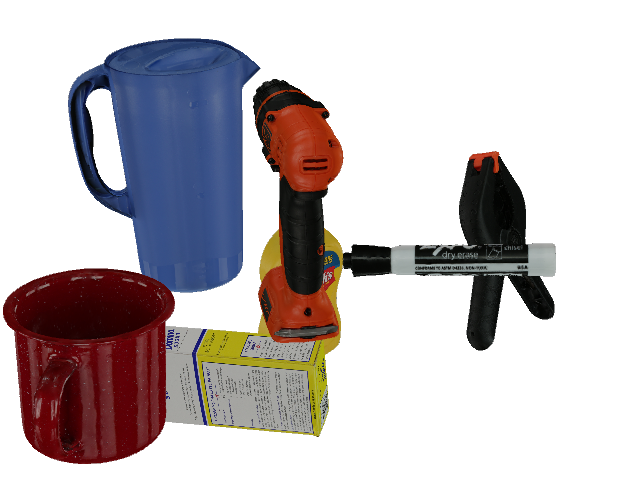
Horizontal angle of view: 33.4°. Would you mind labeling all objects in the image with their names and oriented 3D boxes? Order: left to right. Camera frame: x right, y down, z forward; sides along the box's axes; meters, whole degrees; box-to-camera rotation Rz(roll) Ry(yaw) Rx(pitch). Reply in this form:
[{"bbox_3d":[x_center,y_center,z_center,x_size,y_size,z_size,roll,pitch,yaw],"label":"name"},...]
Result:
[{"bbox_3d":[-0.130,0.076,0.591,0.093,0.081,0.117,4,23,5],"label":"mug"},{"bbox_3d":[-0.149,-0.074,1.074,0.149,0.243,0.144,12,28,26],"label":"pitcher"},{"bbox_3d":[-0.084,0.130,0.999,0.176,0.093,0.048,5,35,13],"label":"sugar box"},{"bbox_3d":[-0.024,-0.026,0.860,0.057,0.188,0.184,-5,23,-9],"label":"power drill"},{"bbox_3d":[-0.021,0.040,1.177,0.096,0.192,0.058,-12,29,-27],"label":"mustard bottle"},{"bbox_3d":[0.073,0.011,0.613,0.121,0.020,0.020,-1,0,8],"label":"marker"},{"bbox_3d":[0.153,0.011,0.942,0.039,0.171,0.120,-11,13,39],"label":"clamp"}]
